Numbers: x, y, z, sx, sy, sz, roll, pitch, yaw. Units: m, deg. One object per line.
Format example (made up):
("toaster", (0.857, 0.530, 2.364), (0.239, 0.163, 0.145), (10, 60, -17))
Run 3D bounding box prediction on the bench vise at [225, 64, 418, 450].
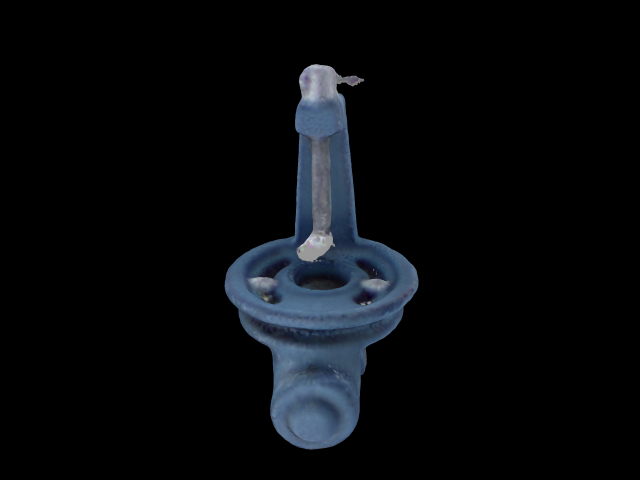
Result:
("bench vise", (-0.008, 0.002, 0.397), (0.122, 0.220, 0.207), (-2, 7, -14))
